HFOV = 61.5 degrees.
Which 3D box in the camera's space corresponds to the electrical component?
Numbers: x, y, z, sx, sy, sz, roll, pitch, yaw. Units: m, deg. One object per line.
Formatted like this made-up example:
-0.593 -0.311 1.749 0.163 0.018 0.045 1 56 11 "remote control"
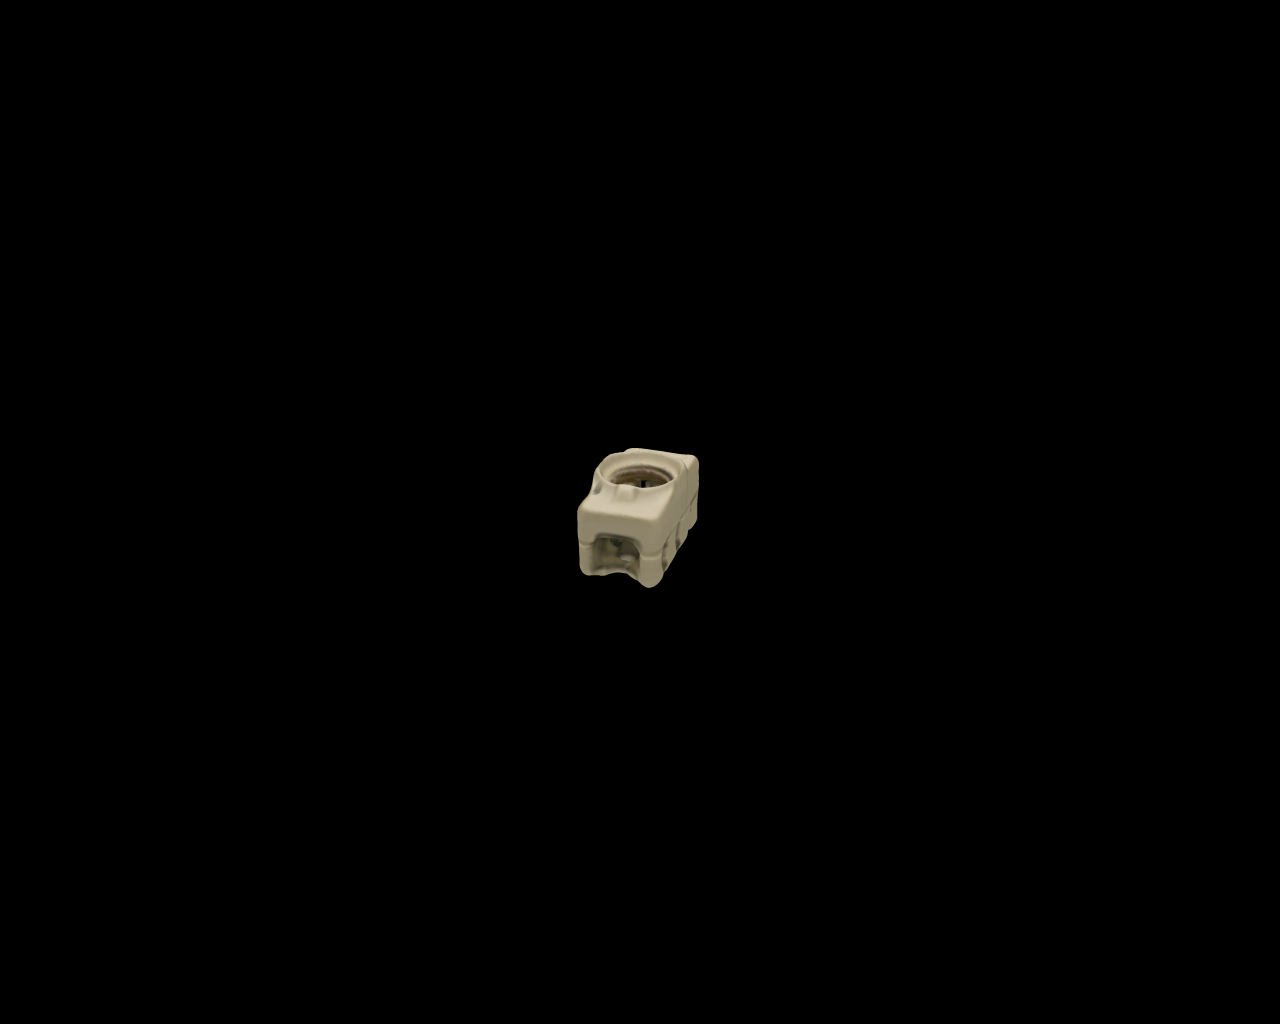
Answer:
0.001 -0.003 0.650 0.050 0.055 0.090 9 30 17 "electrical component"
